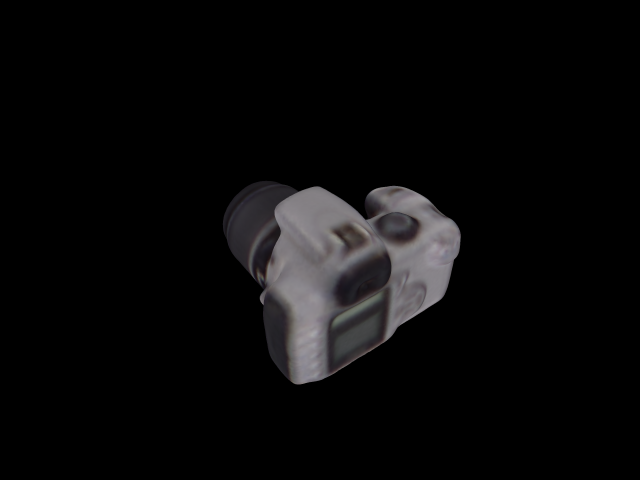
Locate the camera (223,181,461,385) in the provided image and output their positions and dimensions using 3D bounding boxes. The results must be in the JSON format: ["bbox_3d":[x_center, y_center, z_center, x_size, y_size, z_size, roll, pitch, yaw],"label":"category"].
[{"bbox_3d":[0.004,0.001,0.400,0.143,0.101,0.136,-27,49,-26],"label":"camera"}]
